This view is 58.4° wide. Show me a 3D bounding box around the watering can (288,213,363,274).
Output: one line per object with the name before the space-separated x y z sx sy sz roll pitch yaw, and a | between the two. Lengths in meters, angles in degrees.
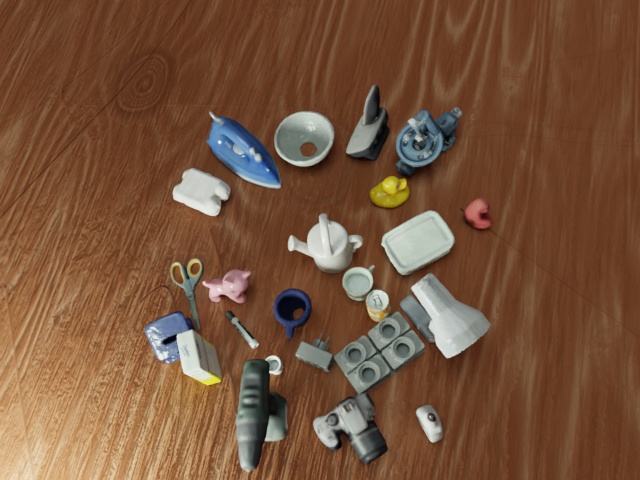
watering can | 0.013 0.007 1.387 0.173 0.194 0.100 -26 66 -2

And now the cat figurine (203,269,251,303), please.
cat figurine | -0.227 0.110 1.424 0.127 0.118 0.067 -1 67 9

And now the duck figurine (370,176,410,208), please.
duck figurine | 0.179 -0.132 1.477 0.104 0.086 0.077 -11 66 4

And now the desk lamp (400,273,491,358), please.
desk lamp | 0.268 0.166 1.270 0.118 0.214 0.203 -37 67 -7

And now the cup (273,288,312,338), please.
cup | -0.060 0.185 1.379 0.091 0.095 0.118 0 68 9

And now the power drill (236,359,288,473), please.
power drill | -0.127 0.383 1.245 0.075 0.209 0.229 -6 67 7

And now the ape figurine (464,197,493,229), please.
ape figurine | 0.396 -0.074 1.416 0.076 0.092 0.078 8 69 13

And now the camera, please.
camera | 0.075 0.424 1.255 0.143 0.101 0.136 -31 66 -4

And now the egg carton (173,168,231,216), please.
egg carton | -0.322 -0.132 1.566 0.150 0.069 0.107 23 73 17

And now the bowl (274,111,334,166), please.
bowl | -0.038 -0.266 1.573 0.167 0.075 0.167 -3 67 8

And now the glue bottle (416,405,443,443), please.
glue bottle | 0.234 0.383 1.208 0.037 0.173 0.078 -25 66 -2

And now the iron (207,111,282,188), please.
iron | -0.206 -0.249 1.556 0.257 0.141 0.119 40 79 21

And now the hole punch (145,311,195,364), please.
hole punch | -0.359 0.239 1.406 0.108 0.091 0.101 -26 66 -2

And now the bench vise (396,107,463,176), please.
bench vise | 0.270 -0.284 1.453 0.121 0.220 0.207 28 74 19

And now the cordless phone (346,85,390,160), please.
cordless phone | 0.122 -0.310 1.506 0.094 0.185 0.148 16 71 15
